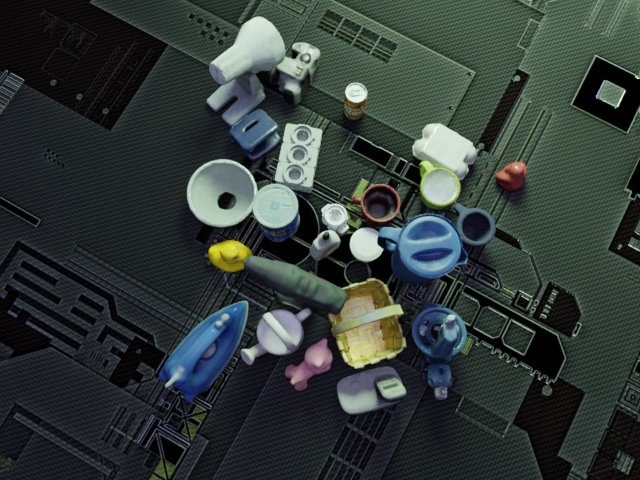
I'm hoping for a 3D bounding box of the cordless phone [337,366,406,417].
[{"bbox_3d":[0.114,0.333,1.243,0.147,0.185,0.094,-18,79,-4],"label":"cordless phone"}]

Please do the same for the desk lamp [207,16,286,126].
[{"bbox_3d":[-0.182,-0.403,1.371,0.118,0.213,0.203,43,82,8],"label":"desk lamp"}]

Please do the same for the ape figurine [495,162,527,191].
[{"bbox_3d":[0.470,-0.162,1.393,0.078,0.092,0.076,-6,79,-2],"label":"ape figurine"}]

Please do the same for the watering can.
[{"bbox_3d":[-0.093,0.210,1.261,0.101,0.194,0.173,30,80,6],"label":"watering can"}]

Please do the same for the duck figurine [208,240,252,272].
[{"bbox_3d":[-0.215,0.033,1.350,0.104,0.086,0.077,7,79,1],"label":"duck figurine"}]

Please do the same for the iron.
[{"bbox_3d":[-0.253,0.233,1.281,0.118,0.141,0.258,36,81,7],"label":"iron"}]

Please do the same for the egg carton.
[{"bbox_3d":[0.308,-0.218,1.414,0.150,0.069,0.107,31,80,5],"label":"egg carton"}]

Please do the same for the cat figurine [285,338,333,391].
[{"bbox_3d":[-0.020,0.281,1.286,0.128,0.118,0.067,-41,82,-8],"label":"cat figurine"}]

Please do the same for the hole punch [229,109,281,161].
[{"bbox_3d":[-0.163,-0.265,1.407,0.109,0.091,0.101,-39,81,-8],"label":"hole punch"}]

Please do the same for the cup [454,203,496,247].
[{"bbox_3d":[0.352,-0.031,1.364,0.092,0.095,0.117,-38,81,-7],"label":"cup"}]

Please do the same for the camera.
[{"bbox_3d":[-0.085,-0.437,1.437,0.136,0.101,0.143,25,80,4],"label":"camera"}]

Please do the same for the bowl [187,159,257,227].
[{"bbox_3d":[-0.232,-0.105,1.382,0.167,0.075,0.167,0,79,-1],"label":"bowl"}]

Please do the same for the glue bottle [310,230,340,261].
[{"bbox_3d":[0.012,0.005,1.313,0.078,0.173,0.037,-38,81,-7],"label":"glue bottle"}]

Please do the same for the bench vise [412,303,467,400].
[{"bbox_3d":[0.276,0.235,1.247,0.121,0.220,0.207,-18,79,-4],"label":"bench vise"}]

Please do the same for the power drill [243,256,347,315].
[{"bbox_3d":[-0.054,0.105,1.275,0.229,0.208,0.076,21,79,4],"label":"power drill"}]
